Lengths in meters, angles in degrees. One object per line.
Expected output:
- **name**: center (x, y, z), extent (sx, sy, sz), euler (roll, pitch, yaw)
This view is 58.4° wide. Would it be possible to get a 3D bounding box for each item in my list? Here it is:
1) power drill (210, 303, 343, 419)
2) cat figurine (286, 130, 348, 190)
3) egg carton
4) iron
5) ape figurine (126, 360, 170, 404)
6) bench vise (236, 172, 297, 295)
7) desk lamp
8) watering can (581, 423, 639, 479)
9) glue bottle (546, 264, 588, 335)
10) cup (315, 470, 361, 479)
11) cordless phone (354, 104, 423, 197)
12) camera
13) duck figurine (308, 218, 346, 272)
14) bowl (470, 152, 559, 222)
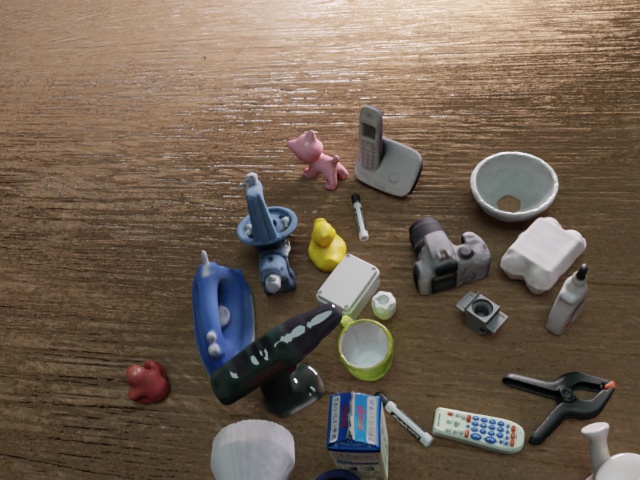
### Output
- **power drill**: center (-0.055, 0.205, 0.931), extent (0.230, 0.209, 0.075), euler (-28, 55, -10)
- **cat figurine**: center (-0.007, -0.186, 1.257), extent (0.127, 0.118, 0.067), euler (28, 64, 26)
- **egg carton**: center (0.413, 0.026, 1.063), extent (0.107, 0.069, 0.150), euler (36, 68, 29)
- **iron**: center (-0.185, 0.149, 1.036), extent (0.118, 0.142, 0.258), euler (-13, 54, 1)
- **ape figurine**: center (-0.313, 0.249, 1.018), extent (0.076, 0.092, 0.078), euler (31, 65, 28)
- **bench vise**: center (-0.091, -0.012, 1.085), extent (0.121, 0.220, 0.207), euler (-26, 55, -8)
- **desk lamp**: center (-0.081, 0.383, 0.806), extent (0.118, 0.214, 0.203), euler (-10, 54, 3)
- **watering can**: center (0.411, 0.334, 0.766), extent (0.101, 0.194, 0.172), euler (-39, 58, -17)
- **glue bottle**: center (0.419, 0.091, 0.951), extent (0.037, 0.173, 0.078), euler (33, 67, 29)
- **cup**: center (0.038, 0.407, 0.842), extent (0.092, 0.095, 0.117), euler (-28, 55, -10)
- **cordless phone**: center (0.140, -0.188, 1.191), extent (0.147, 0.185, 0.094), euler (24, 62, 24)
- **camera**: center (0.233, 0.014, 1.083), extent (0.143, 0.101, 0.136), euler (-16, 54, -2)
- **duck figurine**: center (0.010, 0.004, 1.139), extent (0.077, 0.086, 0.104), euler (-15, 54, 0)
- **bowl**: center (0.385, -0.094, 1.150), extent (0.167, 0.075, 0.167), euler (-5, 54, 7)
